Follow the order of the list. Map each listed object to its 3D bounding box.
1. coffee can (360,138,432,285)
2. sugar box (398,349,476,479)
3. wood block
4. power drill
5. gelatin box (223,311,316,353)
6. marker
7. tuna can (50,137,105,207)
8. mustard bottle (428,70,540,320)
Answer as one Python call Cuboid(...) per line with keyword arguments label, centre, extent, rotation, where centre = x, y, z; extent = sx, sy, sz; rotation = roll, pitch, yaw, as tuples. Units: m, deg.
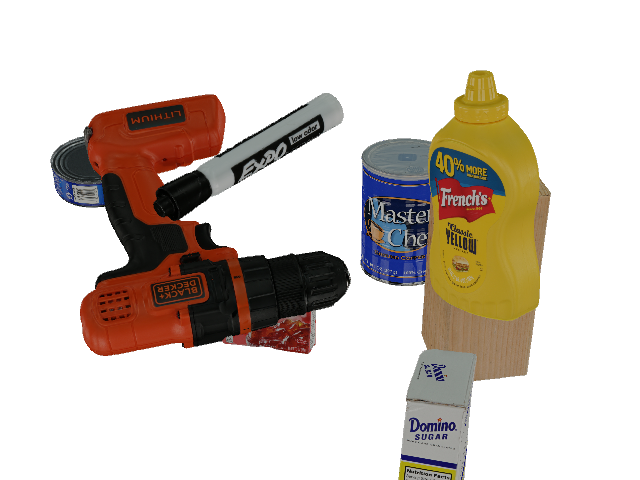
Cuboid(label="coffee can", centre=(0.098, -0.033, 1.227), extent=(0.103, 0.140, 0.103), rotation=(0, 28, 0))
Cuboid(label="sugar box", centre=(0.075, 0.172, 0.734), extent=(0.048, 0.176, 0.093), rotation=(5, 16, 11))
Cuboid(label="wood block", centre=(0.156, 0.028, 1.036), extent=(0.090, 0.206, 0.090), rotation=(-5, 32, -8))
Cuboid(label="power drill", centre=(-0.086, -0.015, 0.758), extent=(0.184, 0.188, 0.057), rotation=(-10, -33, -11))
Cuboid(label="gelatin box", centre=(-0.049, 0.065, 1.017), extent=(0.089, 0.073, 0.030), rotation=(6, 17, 13))
Cuboid(label="marker", centre=(-0.036, -0.044, 0.550), extent=(0.120, 0.020, 0.020), rotation=(-34, 19, -31))
Cuboid(label="tuna can", centre=(-0.229, -0.071, 1.088), extent=(0.086, 0.034, 0.086), rotation=(1, 39, -1))
Cuboid(label="mustard bottle", centre=(0.127, -0.038, 0.834), extent=(0.058, 0.192, 0.096), rotation=(-21, 29, -33))
